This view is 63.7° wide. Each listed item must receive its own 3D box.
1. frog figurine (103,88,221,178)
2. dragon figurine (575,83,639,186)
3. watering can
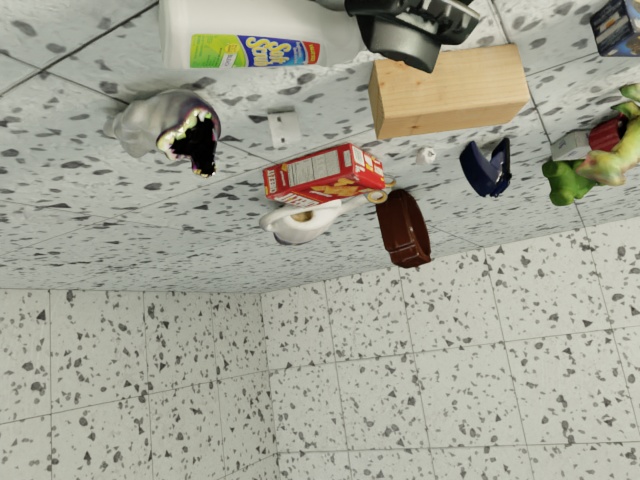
[{"bbox_3d":[-0.229,-0.168,0.750,0.161,0.121,0.138,26,-164,29],"label":"frog figurine"},{"bbox_3d":[0.668,-0.173,0.946,0.410,0.246,0.120,-5,162,-3],"label":"dragon figurine"},{"bbox_3d":[0.004,-0.068,1.353,0.349,0.105,0.221,-13,168,-18],"label":"watering can"}]
